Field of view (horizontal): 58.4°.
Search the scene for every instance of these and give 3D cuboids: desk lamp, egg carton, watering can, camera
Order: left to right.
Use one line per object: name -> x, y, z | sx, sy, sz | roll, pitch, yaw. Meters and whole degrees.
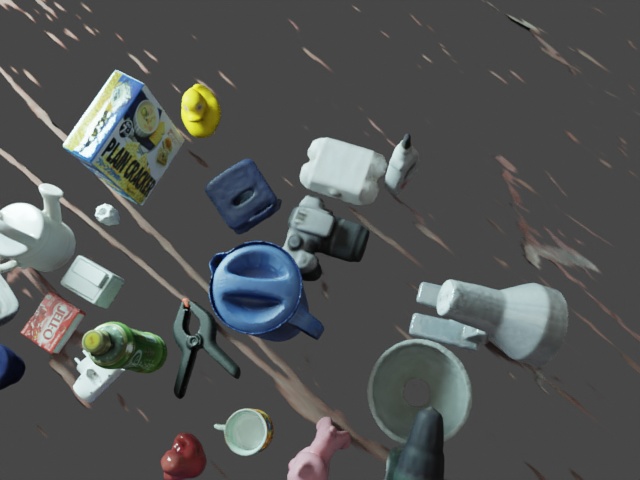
watering can -> -0.518, -0.020, 1.001 | 0.100, 0.194, 0.173 | 14, 76, 8
camera -> 0.009, 0.004, 1.002 | 0.136, 0.101, 0.143 | 18, 77, 9
egg carton -> 0.042, -0.125, 1.052 | 0.150, 0.069, 0.107 | 17, 76, 9
desk lamp -> 0.252, 0.120, 0.892 | 0.203, 0.213, 0.118 | 13, 76, 8

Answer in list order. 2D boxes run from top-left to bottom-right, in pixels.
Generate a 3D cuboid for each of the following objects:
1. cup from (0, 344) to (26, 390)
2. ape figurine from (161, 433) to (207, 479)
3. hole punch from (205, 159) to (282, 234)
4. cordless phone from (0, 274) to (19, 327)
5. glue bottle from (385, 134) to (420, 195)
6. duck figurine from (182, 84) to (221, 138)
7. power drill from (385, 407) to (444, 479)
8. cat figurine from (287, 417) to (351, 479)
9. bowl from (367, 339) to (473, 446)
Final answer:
cup -> -0.569, 0.218, 0.990 | 0.117, 0.095, 0.092 | 23, 77, 10
ape figurine -> -0.227, 0.357, 0.926 | 0.076, 0.092, 0.078 | 37, 80, 13
hole punch -> -0.138, -0.079, 1.042 | 0.109, 0.091, 0.101 | -35, 75, -5
cordless phone -> -0.625, 0.087, 0.984 | 0.094, 0.185, 0.147 | -43, 75, -7
glue bottle -> 0.145, -0.140, 0.994 | 0.037, 0.173, 0.078 | 32, 79, 13
duck figurine -> -0.237, -0.260, 1.103 | 0.077, 0.086, 0.104 | -4, 74, 4
power drill -> 0.135, 0.360, 0.837 | 0.075, 0.208, 0.230 | 9, 75, 7
cat figurine -> -0.006, 0.347, 0.899 | 0.067, 0.118, 0.128 | 30, 79, 12
bowl -> 0.160, 0.250, 0.935 | 0.167, 0.075, 0.167 | -1, 74, 4
